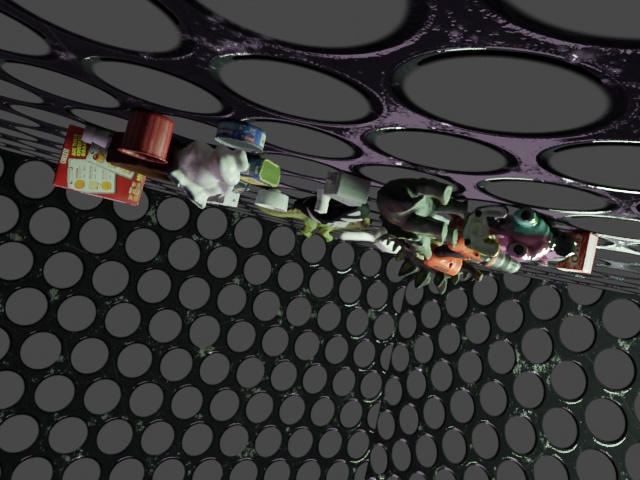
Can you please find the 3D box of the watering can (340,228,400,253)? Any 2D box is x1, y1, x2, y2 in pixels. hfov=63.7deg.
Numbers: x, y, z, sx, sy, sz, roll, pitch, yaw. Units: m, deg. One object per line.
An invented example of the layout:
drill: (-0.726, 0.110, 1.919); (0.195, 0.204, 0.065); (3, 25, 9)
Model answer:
watering can: (0.231, -0.008, 1.829); (0.348, 0.104, 0.224); (4, 178, -5)

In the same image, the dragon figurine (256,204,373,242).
dragon figurine: (0.005, -0.091, 1.799); (0.409, 0.124, 0.240); (13, 160, -31)

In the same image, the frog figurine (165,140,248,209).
frog figurine: (-0.233, -0.161, 1.126); (0.137, 0.159, 0.124); (54, -171, -8)
